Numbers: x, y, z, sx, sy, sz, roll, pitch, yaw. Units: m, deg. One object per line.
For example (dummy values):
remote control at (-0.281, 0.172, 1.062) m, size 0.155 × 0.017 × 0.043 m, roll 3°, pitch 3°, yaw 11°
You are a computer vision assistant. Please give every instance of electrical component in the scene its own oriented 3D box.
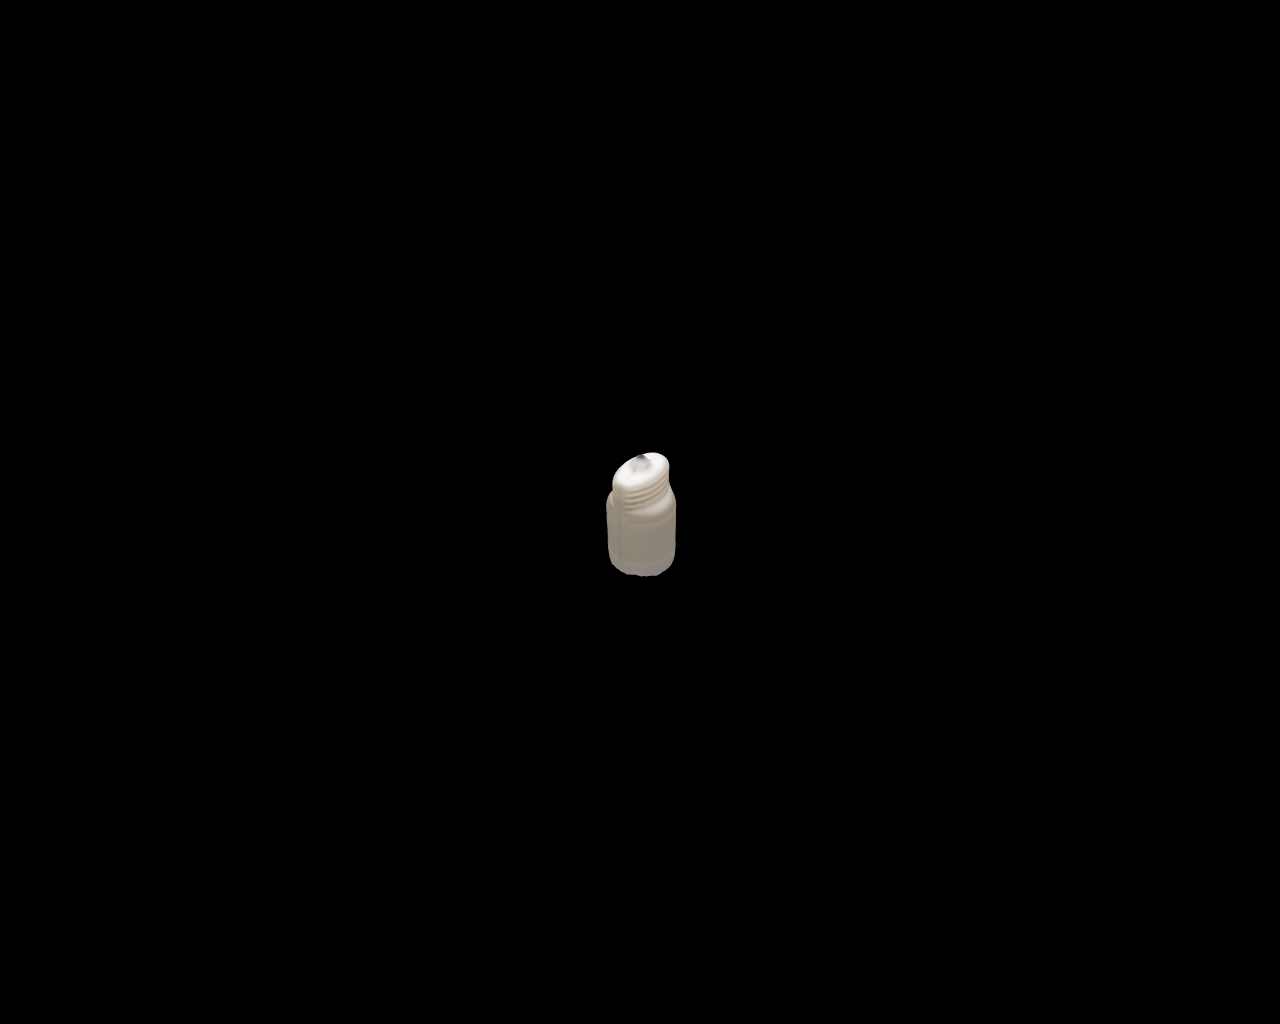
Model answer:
electrical component at (0.001, -0.003, 0.650) m, size 0.043 × 0.080 × 0.043 m, roll 0°, pitch 39°, yaw 0°
